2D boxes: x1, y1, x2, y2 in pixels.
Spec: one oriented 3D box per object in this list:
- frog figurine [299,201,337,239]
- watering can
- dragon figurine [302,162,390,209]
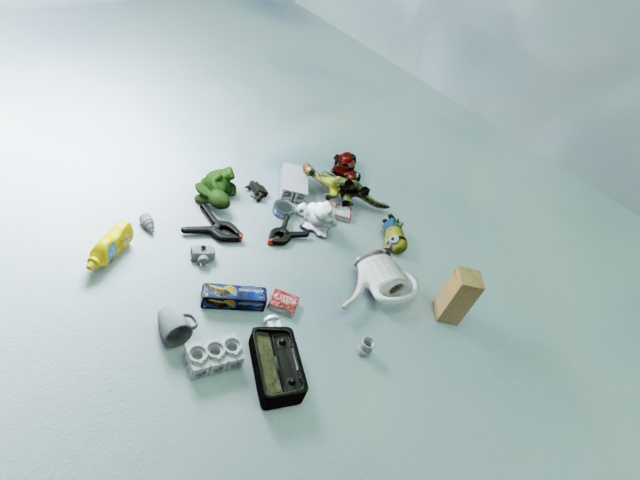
[{"bbox_3d":[0.006,-0.099,1.966,0.139,0.156,0.124,39,41,19],"label":"frog figurine"},{"bbox_3d":[0.191,0.140,1.825,0.349,0.101,0.229,-5,46,-29],"label":"watering can"},{"bbox_3d":[0.094,-0.236,2.187,0.407,0.121,0.247,19,21,-34],"label":"dragon figurine"}]
